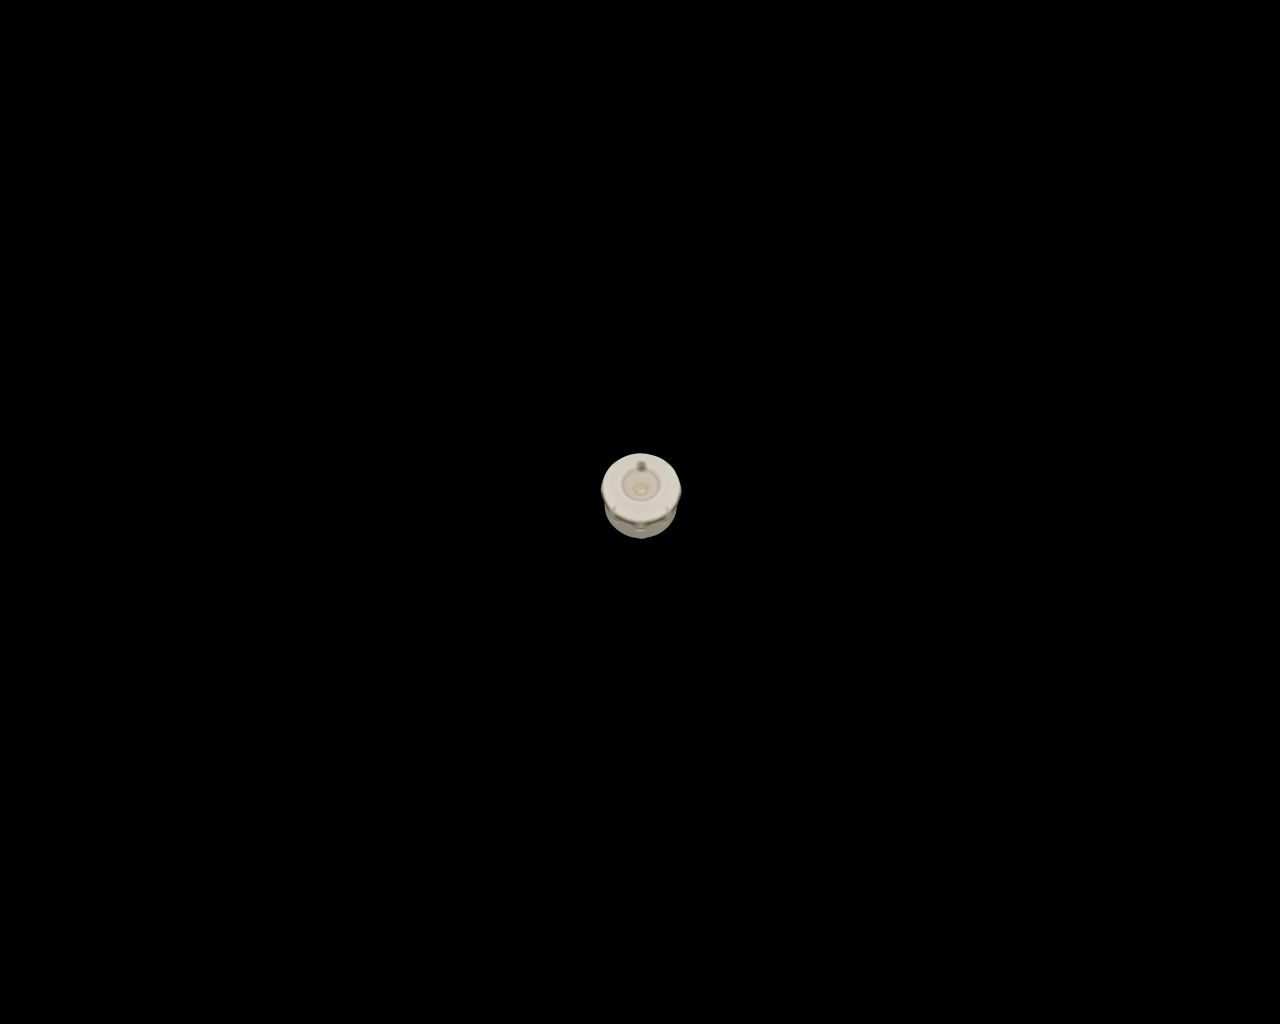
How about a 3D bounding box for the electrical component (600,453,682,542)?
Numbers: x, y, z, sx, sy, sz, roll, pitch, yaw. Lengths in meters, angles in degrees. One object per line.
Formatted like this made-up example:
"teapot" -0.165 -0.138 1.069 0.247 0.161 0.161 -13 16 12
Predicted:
"electrical component" 0.001 -0.003 0.650 0.048 0.048 0.062 0 -27 0
